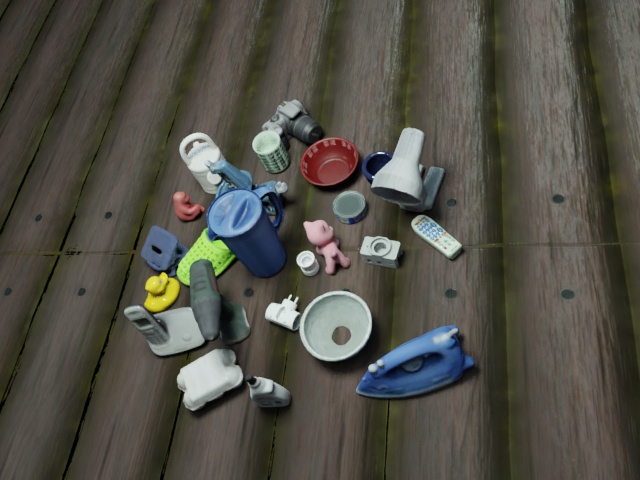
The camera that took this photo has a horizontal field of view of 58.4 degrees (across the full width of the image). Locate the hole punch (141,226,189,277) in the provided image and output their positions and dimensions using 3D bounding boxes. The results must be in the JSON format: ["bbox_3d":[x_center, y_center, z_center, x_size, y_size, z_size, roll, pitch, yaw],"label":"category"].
[{"bbox_3d":[-0.421,0.030,1.530,0.108,0.091,0.101,26,70,27],"label":"hole punch"}]

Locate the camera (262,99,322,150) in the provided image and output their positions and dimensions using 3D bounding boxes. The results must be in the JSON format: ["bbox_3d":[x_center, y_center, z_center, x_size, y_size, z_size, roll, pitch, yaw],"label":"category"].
[{"bbox_3d":[-0.073,-0.324,1.631,0.136,0.101,0.143,37,76,30],"label":"camera"}]

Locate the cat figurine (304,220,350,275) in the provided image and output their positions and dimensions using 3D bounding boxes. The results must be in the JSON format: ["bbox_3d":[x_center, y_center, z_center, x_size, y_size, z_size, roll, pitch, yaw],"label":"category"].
[{"bbox_3d":[0.013,0.005,1.403,0.067,0.118,0.127,-30,57,-2],"label":"cat figurine"}]

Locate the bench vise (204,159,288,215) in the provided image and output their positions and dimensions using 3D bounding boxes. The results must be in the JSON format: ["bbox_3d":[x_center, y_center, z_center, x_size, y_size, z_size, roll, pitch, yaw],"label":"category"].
[{"bbox_3d":[-0.196,-0.152,1.495,0.207,0.220,0.121,-18,57,5],"label":"bench vise"}]

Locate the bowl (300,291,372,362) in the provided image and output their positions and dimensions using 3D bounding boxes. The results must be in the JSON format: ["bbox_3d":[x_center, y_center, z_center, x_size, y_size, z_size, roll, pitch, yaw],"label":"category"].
[{"bbox_3d":[0.042,0.205,1.303,0.167,0.075,0.167,-7,59,12],"label":"bowl"}]

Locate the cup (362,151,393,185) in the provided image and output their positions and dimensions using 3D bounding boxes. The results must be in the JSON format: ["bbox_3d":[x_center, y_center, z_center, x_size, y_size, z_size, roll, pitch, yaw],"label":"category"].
[{"bbox_3d":[0.164,-0.157,1.468,0.091,0.095,0.117,-22,57,3],"label":"cup"}]

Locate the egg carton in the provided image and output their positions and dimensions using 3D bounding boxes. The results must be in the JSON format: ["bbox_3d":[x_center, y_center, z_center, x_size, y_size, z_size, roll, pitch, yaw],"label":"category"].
[{"bbox_3d":[-0.254,0.321,1.324,0.150,0.069,0.107,-31,57,-3],"label":"egg carton"}]

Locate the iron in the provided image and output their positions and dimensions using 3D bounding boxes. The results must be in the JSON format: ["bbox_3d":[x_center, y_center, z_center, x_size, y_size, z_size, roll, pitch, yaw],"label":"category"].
[{"bbox_3d":[0.184,0.254,1.193,0.258,0.142,0.118,-23,57,2],"label":"iron"}]

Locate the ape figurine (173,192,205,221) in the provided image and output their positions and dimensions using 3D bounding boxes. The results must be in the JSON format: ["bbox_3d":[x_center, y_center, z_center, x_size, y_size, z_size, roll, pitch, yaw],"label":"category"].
[{"bbox_3d":[-0.375,-0.100,1.593,0.076,0.092,0.077,-32,57,-4],"label":"ape figurine"}]

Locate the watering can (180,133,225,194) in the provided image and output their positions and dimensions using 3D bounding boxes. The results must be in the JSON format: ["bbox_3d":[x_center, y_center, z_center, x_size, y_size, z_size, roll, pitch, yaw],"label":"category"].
[{"bbox_3d":[-0.313,-0.217,1.582,0.172,0.194,0.101,31,73,29],"label":"watering can"}]

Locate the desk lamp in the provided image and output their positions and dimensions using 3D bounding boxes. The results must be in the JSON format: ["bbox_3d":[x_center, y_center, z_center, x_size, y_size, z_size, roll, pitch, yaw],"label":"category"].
[{"bbox_3d":[0.214,-0.154,1.381,0.117,0.214,0.203,14,65,23],"label":"desk lamp"}]

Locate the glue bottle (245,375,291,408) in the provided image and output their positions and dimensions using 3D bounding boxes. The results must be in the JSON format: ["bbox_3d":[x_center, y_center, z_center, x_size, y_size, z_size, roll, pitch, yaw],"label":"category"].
[{"bbox_3d":[-0.122,0.319,1.224,0.078,0.173,0.037,-5,59,13],"label":"glue bottle"}]

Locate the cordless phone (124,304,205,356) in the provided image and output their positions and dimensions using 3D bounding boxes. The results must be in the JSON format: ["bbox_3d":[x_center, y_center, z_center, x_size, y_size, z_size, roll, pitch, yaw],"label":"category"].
[{"bbox_3d":[-0.365,0.197,1.359,0.147,0.185,0.094,-18,57,6],"label":"cordless phone"}]

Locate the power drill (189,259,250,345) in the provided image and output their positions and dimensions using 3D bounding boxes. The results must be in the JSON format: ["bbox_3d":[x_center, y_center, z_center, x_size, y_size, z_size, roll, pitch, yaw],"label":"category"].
[{"bbox_3d":[-0.237,0.163,1.328,0.075,0.209,0.229,-24,57,2],"label":"power drill"}]

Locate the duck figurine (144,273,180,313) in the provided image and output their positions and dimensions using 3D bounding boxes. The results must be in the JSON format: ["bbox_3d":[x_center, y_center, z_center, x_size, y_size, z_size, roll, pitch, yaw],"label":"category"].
[{"bbox_3d":[-0.418,0.130,1.473,0.077,0.086,0.105,30,72,29],"label":"duck figurine"}]
